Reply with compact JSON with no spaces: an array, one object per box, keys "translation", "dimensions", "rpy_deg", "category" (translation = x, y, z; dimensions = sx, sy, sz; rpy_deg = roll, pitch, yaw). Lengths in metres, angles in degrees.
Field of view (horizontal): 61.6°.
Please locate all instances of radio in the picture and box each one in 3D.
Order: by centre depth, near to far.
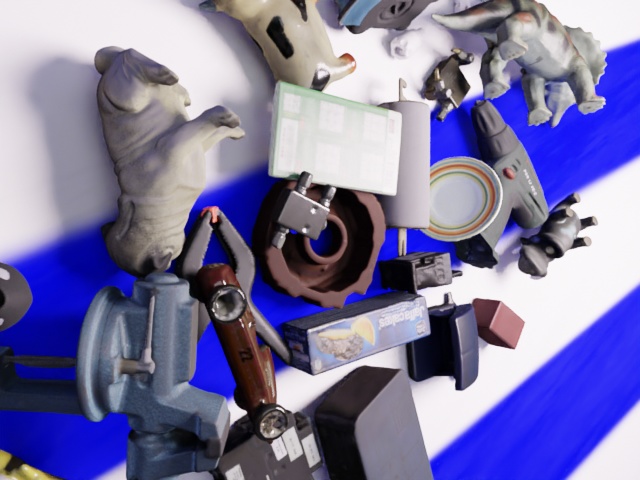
[{"translation":[0.078,0.294,0.701],"dimensions":[0.131,0.073,0.229],"rpy_deg":[-26,103,-46],"category":"radio"}]

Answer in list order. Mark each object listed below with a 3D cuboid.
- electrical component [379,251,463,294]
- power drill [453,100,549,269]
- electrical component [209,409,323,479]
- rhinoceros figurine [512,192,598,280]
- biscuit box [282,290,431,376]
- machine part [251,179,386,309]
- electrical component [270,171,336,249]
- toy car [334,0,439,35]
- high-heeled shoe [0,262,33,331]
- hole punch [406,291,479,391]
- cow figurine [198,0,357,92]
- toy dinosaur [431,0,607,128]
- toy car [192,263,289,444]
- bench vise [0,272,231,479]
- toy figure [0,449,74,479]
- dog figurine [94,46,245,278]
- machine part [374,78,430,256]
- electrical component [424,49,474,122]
[{"translation":[0.152,0.042,0.765],"dimensions":[0.119,0.075,0.047],"rpy_deg":[-12,97,-29],"category":"electrical component"},{"translation":[0.263,-0.074,0.844],"dimensions":[0.231,0.086,0.207],"rpy_deg":[48,59,-24],"category":"power drill"},{"translation":[-0.062,0.263,0.635],"dimensions":[0.134,0.058,0.114],"rpy_deg":[-21,103,-32],"category":"electrical component"},{"translation":[0.394,-0.006,0.910],"dimensions":[0.190,0.112,0.073],"rpy_deg":[-39,94,-40],"category":"rhinoceros figurine"},{"translation":[0.053,0.117,0.707],"dimensions":[0.202,0.063,0.059],"rpy_deg":[-11,97,-33],"category":"biscuit box"},{"translation":[-0.001,-0.002,0.675],"dimensions":[0.179,0.056,0.179],"rpy_deg":[0,90,-32],"category":"machine part"},{"translation":[-0.020,-0.028,0.615],"dimensions":[0.063,0.021,0.094],"rpy_deg":[27,86,-31],"category":"electrical component"},{"translation":[0.085,-0.341,0.707],"dimensions":[0.161,0.109,0.103],"rpy_deg":[-21,84,-40],"category":"toy car"},{"translation":[-0.351,0.025,0.391],"dimensions":[0.248,0.145,0.086],"rpy_deg":[14,81,-34],"category":"high-heeled shoe"},{"translation":[0.198,0.153,0.790],"dimensions":[0.116,0.092,0.142],"rpy_deg":[-8,91,-37],"category":"hole punch"},{"translation":[-0.052,-0.252,0.627],"dimensions":[0.127,0.086,0.194],"rpy_deg":[-42,116,-27],"category":"cow figurine"},{"translation":[0.318,-0.300,0.824],"dimensions":[0.404,0.131,0.192],"rpy_deg":[26,55,-35],"category":"toy dinosaur"},{"translation":[-0.079,0.117,0.561],"dimensions":[0.053,0.089,0.202],"rpy_deg":[-25,106,-22],"category":"toy car"},{"translation":[-0.204,0.137,0.494],"dimensions":[0.241,0.129,0.223],"rpy_deg":[3,107,-2],"category":"bench vise"},{"translation":[-0.257,0.255,0.494],"dimensions":[0.180,0.089,0.082],"rpy_deg":[42,56,-36],"category":"toy figure"},{"translation":[-0.187,-0.074,0.538],"dimensions":[0.172,0.121,0.190],"rpy_deg":[34,88,6],"category":"dog figurine"},{"translation":[0.112,-0.099,0.737],"dimensions":[0.079,0.079,0.243],"rpy_deg":[1,91,-33],"category":"machine part"},{"translation":[0.197,-0.239,0.811],"dimensions":[0.102,0.045,0.078],"rpy_deg":[-49,113,-24],"category":"electrical component"}]
